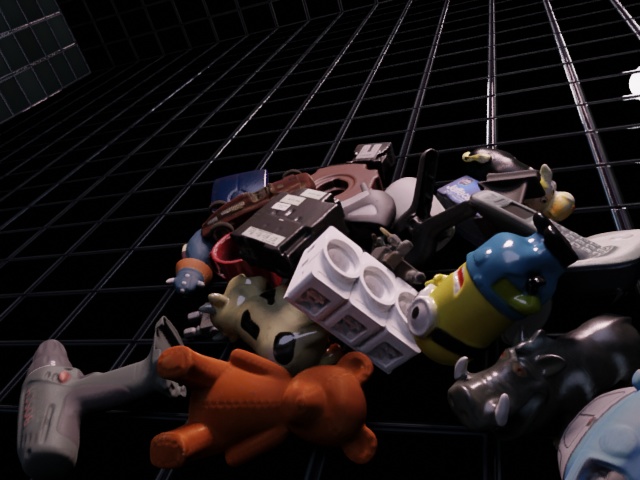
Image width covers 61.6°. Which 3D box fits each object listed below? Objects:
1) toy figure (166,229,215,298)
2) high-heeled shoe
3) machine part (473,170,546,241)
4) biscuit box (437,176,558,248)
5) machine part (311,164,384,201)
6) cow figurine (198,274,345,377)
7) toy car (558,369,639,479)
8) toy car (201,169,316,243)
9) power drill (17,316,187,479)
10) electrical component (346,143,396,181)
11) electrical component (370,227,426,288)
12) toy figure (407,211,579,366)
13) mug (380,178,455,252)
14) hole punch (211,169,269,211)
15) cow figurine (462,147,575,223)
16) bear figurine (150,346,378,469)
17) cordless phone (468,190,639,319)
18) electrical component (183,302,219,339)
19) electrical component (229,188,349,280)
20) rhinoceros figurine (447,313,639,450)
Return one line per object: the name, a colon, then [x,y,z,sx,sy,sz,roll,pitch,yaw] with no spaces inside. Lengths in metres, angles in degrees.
toy figure: [-0.196,0.041,0.864,0.064,0.057,0.154,-14,35,19]
high-heeled shoe: [-0.002,-0.002,0.788,0.249,0.086,0.145,-33,30,16]
machine part: [0.236,-0.049,0.679,0.084,0.039,0.139,5,39,29]
biscuit box: [0.238,-0.023,0.735,0.059,0.062,0.203,-24,32,-11]
machine part: [0.025,-0.074,0.932,0.179,0.056,0.179,-12,31,7]
cow figurine: [-0.068,0.106,0.673,0.127,0.085,0.195,-27,37,-17]
toy car: [0.242,0.169,0.408,0.162,0.109,0.103,-36,10,-7]
toy car: [-0.103,-0.059,0.877,0.202,0.053,0.089,-21,37,2]
power drill: [-0.278,0.171,0.678,0.207,0.085,0.232,-17,32,-6]
electrical component: [0.106,-0.158,1.034,0.075,0.047,0.119,3,39,30]
electrical component: [0.092,0.025,0.672,0.045,0.078,0.102,-57,-1,-9]
toy figure: [0.164,0.055,0.522,0.180,0.089,0.082,-40,-9,25]
mug: [0.136,-0.024,0.781,0.109,0.080,0.107,-44,41,3]
hole punch: [-0.137,-0.060,0.967,0.142,0.092,0.116,-9,36,8]
cow figurine: [0.281,-0.086,0.767,0.068,0.098,0.168,-51,34,0]
bear figurine: [-0.049,0.166,0.532,0.196,0.131,0.120,-7,71,26]
cordless phone: [0.262,-0.005,0.589,0.146,0.088,0.184,-19,47,-43]
electrical component: [-0.145,0.111,0.759,0.094,0.021,0.063,-14,31,5]
electrical component: [-0.031,-0.013,0.706,0.115,0.058,0.134,20,51,43]
rhinoceros figurine: [0.205,0.124,0.475,0.190,0.111,0.073,-17,33,-14]
